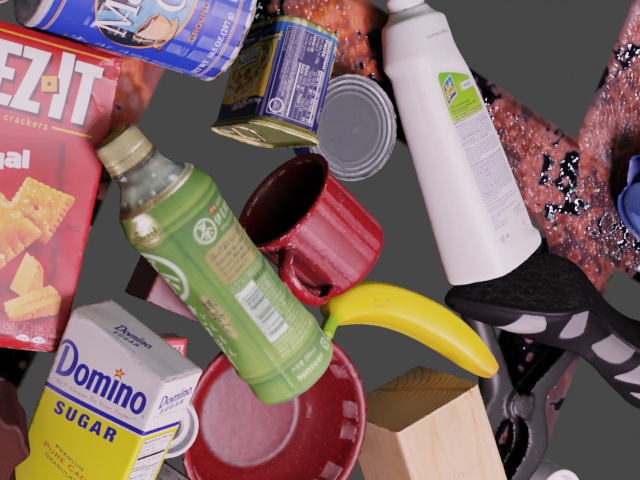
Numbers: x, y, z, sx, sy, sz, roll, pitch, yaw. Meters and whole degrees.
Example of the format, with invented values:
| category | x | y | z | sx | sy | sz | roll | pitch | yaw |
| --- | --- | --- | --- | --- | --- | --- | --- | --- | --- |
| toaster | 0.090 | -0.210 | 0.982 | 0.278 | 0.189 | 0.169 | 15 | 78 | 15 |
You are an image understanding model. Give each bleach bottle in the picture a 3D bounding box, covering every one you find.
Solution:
| category | x | y | z | sx | sy | sz | roll | pitch | yaw |
| --- | --- | --- | --- | --- | --- | --- | --- | --- | --- |
| bleach bottle | 0.111 | -0.095 | 0.901 | 0.102 | 0.068 | 0.251 | -32 | 106 | -54 |

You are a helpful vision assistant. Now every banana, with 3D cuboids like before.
| category | x | y | z | sx | sy | sz | roll | pitch | yaw |
| --- | --- | --- | --- | --- | --- | --- | --- | --- | --- |
| banana | 0.069 | 0.071 | 0.894 | 0.197 | 0.037 | 0.069 | 15 | 57 | -34 |

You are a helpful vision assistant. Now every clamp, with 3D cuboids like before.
| category | x | y | z | sx | sy | sz | roll | pitch | yaw |
| --- | --- | --- | --- | --- | --- | --- | --- | --- | --- |
| clamp | 0.168 | 0.142 | 0.975 | 0.164 | 0.036 | 0.210 | 23 | 80 | -27 |

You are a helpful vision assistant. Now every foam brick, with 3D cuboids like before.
| category | x | y | z | sx | sy | sz | roll | pitch | yaw |
| --- | --- | --- | --- | --- | --- | --- | --- | --- | --- |
| foam brick | -0.098 | 0.033 | 0.810 | 0.078 | 0.053 | 0.051 | 26 | 82 | -27 |

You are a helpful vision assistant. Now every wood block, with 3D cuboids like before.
| category | x | y | z | sx | sy | sz | roll | pitch | yaw |
| --- | --- | --- | --- | --- | --- | --- | --- | --- | --- |
| wood block | 0.105 | 0.225 | 0.918 | 0.090 | 0.091 | 0.206 | -26 | 106 | -25 |

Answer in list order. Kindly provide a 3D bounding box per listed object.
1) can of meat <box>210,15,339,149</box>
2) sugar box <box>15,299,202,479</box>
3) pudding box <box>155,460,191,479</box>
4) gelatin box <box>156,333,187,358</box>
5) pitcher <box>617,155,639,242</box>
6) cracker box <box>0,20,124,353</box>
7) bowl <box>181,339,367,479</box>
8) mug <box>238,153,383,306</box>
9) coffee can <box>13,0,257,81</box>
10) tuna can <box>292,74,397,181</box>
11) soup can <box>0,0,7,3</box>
| category | x | y | z | sx | sy | sz | roll | pitch | yaw |
| --- | --- | --- | --- | --- | --- | --- | --- | --- | --- |
| can of meat | -0.033 | -0.117 | 0.804 | 0.057 | 0.102 | 0.084 | 16 | 85 | -28 |
| sugar box | -0.154 | 0.139 | 0.728 | 0.048 | 0.093 | 0.176 | -12 | 130 | -56 |
| pudding box | -0.115 | 0.211 | 0.782 | 0.039 | 0.114 | 0.090 | -15 | 103 | -30 |
| gelatin box | -0.147 | 0.109 | 0.803 | 0.089 | 0.030 | 0.073 | 1 | 94 | -29 |
| pitcher | 0.412 | -0.086 | 1.038 | 0.242 | 0.145 | 0.149 | -52 | 149 | -18 |
| cracker box | -0.236 | -0.040 | 0.716 | 0.164 | 0.072 | 0.214 | 13 | 88 | -30 |
| bowl | -0.044 | 0.144 | 0.848 | 0.161 | 0.055 | 0.162 | -3 | 96 | -29 |
| mug | -0.005 | 0.001 | 0.829 | 0.081 | 0.093 | 0.117 | 43 | 35 | -30 |
| coffee can | -0.128 | -0.179 | 0.742 | 0.140 | 0.103 | 0.103 | 13 | 88 | -31 |
| tuna can | 0.018 | -0.092 | 0.872 | 0.086 | 0.034 | 0.086 | -3 | 96 | -29 |
| soup can | -0.223 | -0.185 | 0.690 | 0.068 | 0.102 | 0.068 | -3 | 97 | -29 |
